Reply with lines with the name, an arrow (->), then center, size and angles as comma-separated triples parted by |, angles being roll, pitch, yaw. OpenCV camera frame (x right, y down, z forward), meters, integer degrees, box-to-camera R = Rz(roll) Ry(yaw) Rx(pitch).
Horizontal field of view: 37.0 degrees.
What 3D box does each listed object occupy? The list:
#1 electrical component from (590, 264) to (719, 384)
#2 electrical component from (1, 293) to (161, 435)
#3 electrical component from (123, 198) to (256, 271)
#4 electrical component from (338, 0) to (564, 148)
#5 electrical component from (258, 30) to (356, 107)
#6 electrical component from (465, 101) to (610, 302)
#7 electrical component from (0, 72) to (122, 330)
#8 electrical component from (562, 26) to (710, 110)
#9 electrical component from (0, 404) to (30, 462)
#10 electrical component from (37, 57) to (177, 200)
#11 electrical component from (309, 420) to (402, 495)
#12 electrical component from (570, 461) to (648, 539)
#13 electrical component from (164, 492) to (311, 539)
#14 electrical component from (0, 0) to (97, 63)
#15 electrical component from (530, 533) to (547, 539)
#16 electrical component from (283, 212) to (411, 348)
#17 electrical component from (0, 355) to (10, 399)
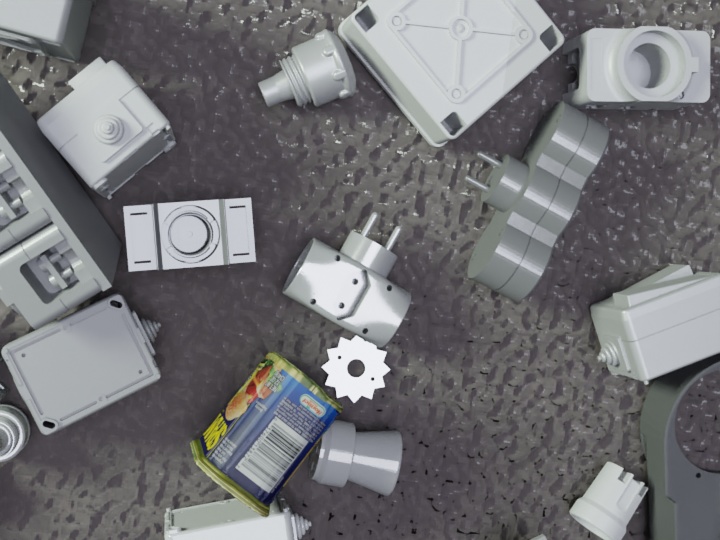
electrical component -> 0.208, 0.037, 0.758 | 0.096, 0.062, 0.061 | -20, 95, -9
electrical component -> -0.174, 0.056, 0.696 | 0.096, 0.061, 0.061 | -27, 95, -15
electrical component -> -0.111, -0.023, 0.699 | 0.081, 0.064, 0.042 | -4, 92, -10
electrical component -> 0.061, -0.158, 0.728 | 0.109, 0.056, 0.108 | -42, 98, -6
electrical component -> -0.037, -0.129, 0.719 | 0.062, 0.048, 0.048 | -23, 96, -1
electrical component -> 0.108, -0.055, 0.742 | 0.074, 0.052, 0.138 | 28, 87, -10
electrical component -> -0.215, -0.048, 0.649 | 0.062, 0.089, 0.150 | -31, 110, 2
electrical component -> 0.194, -0.140, 0.752 | 0.089, 0.056, 0.050 | -1, 92, -10
electrical component -> -0.230, 0.106, 0.684 | 0.035, 0.061, 0.035 | 0, 92, -10
electrical component -> -0.159, -0.089, 0.671 | 0.062, 0.096, 0.061 | -41, 94, -6
electrical component -> -0.003, 0.127, 0.733 | 0.055, 0.045, 0.045 | 12, 90, -10
electrical component -> 0.179, 0.166, 0.770 | 0.040, 0.040, 0.046 | 38, 79, -9
electrical component -> -0.078, 0.186, 0.713 | 0.096, 0.062, 0.061 | -9, 93, -10
electrical component -> -0.222, -0.170, 0.652 | 0.109, 0.109, 0.056 | 14, 92, -10
electrical component -> 0.120, 0.225, 0.748 | 0.042, 0.064, 0.081 | -22, 95, -8
electrical component -> 0.000, 0.000, 0.729 | 0.077, 0.043, 0.079 | 30, 87, -10
electrical component -> -0.268, 0.063, 0.686 | 0.064, 0.042, 0.081 | -44, 97, -2
